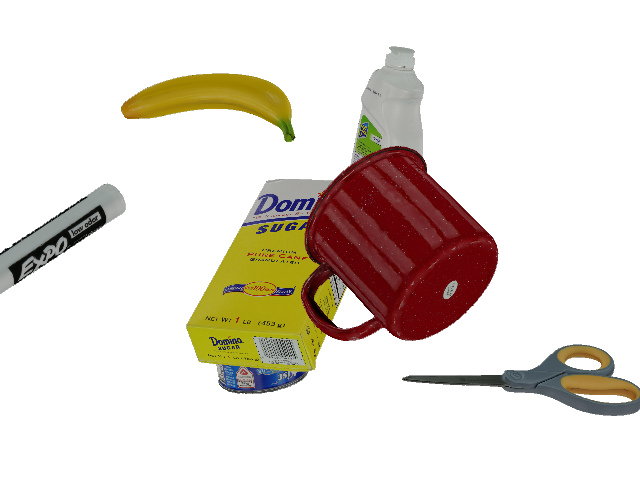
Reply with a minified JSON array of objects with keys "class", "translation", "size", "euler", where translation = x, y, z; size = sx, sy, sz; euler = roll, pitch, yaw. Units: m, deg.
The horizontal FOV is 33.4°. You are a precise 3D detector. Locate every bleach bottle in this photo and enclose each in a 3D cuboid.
[{"class":"bleach bottle","translation":[0.074,-0.081,1.157],"size":[0.067,0.251,0.103],"euler":[-5,24,-30]}]

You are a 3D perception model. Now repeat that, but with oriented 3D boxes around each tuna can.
[{"class":"tuna can","translation":[-0.055,0.111,1.000],"size":[0.086,0.034,0.086],"euler":[-7,15,2]}]

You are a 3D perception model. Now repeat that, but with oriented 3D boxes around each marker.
[{"class":"marker","translation":[-0.149,0.007,0.550],"size":[0.020,0.020,0.120],"euler":[0,30,44]}]

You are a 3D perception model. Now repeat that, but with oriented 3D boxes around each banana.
[{"class":"banana","translation":[-0.110,-0.146,1.113],"size":[0.198,0.037,0.069],"euler":[8,47,19]}]

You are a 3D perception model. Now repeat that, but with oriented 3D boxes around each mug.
[{"class":"mug","translation":[0.041,0.012,0.633],"size":[0.082,0.117,0.093],"euler":[48,-5,33]}]

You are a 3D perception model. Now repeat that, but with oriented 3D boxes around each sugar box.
[{"class":"sugar box","translation":[-0.025,0.021,0.818],"size":[0.093,0.048,0.176],"euler":[3,44,20]}]

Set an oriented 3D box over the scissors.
[{"class":"scissors","translation":[0.174,0.111,0.919],"size":[0.202,0.016,0.096],"euler":[10,29,5]}]
